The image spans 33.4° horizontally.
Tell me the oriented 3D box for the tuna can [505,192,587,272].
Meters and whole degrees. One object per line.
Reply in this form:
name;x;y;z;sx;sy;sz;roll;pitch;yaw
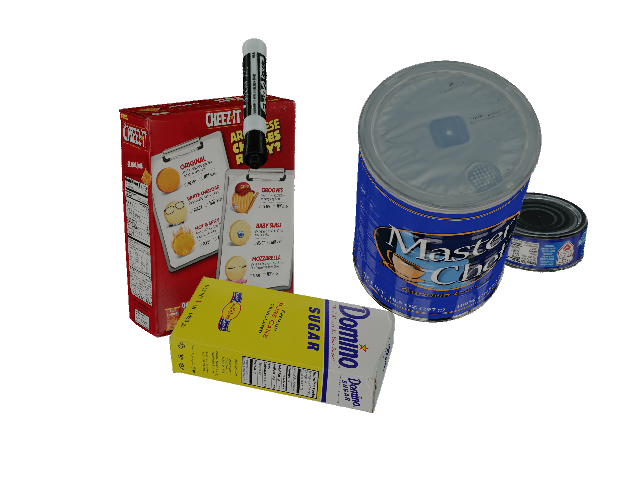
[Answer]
tuna can;0.184;-0.009;0.912;0.086;0.034;0.086;1;29;-1

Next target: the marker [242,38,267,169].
marker;-0.050;-0.104;0.812;0.020;0.121;0.020;-2;-34;-1

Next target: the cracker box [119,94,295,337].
cracker box;-0.108;-0.029;1.046;0.163;0.214;0.072;-12;20;-35

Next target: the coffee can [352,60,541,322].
coffee can;0.072;-0.026;0.655;0.103;0.103;0.140;0;-30;0

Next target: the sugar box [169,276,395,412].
sugar box;-0.030;0.086;0.907;0.176;0.048;0.093;8;35;11
